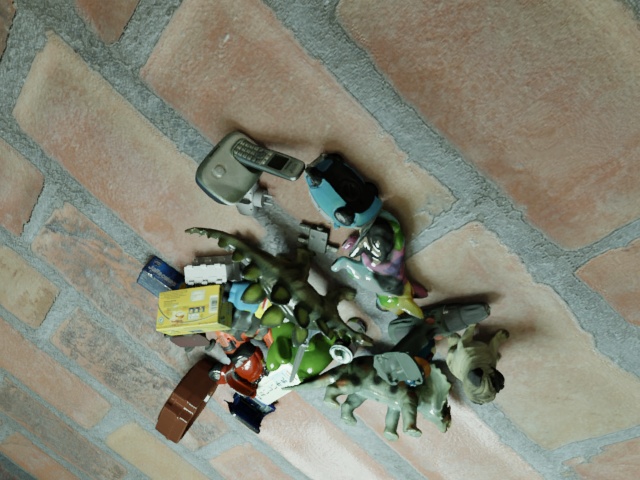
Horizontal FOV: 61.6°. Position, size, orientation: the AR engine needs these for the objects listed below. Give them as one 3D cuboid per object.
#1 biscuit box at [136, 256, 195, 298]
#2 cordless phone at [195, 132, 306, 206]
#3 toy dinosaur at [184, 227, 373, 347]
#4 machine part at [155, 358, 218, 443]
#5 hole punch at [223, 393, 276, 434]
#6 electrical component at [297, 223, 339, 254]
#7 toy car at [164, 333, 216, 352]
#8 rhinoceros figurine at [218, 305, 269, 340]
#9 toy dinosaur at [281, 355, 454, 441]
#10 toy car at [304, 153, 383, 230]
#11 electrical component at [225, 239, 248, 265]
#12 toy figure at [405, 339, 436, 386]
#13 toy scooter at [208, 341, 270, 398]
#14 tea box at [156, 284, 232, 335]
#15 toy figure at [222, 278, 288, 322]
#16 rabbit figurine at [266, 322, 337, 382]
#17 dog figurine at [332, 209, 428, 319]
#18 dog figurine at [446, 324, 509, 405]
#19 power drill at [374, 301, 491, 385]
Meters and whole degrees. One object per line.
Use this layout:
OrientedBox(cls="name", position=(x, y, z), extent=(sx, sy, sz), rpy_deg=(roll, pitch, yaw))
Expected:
OrientedBox(cls="biscuit box", position=(-0.367, 0.130, 1.377), extent=(0.202, 0.059, 0.063), rpy_deg=(37, 130, -6))
OrientedBox(cls="cordless phone", position=(-0.130, -0.122, 1.032), extent=(0.184, 0.146, 0.088), rpy_deg=(20, 149, 25))
OrientedBox(cls="toy dinosaur", position=(-0.071, 0.097, 1.142), extent=(0.471, 0.198, 0.105), rpy_deg=(38, 126, -9))
OrientedBox(cls="machine part", position=(-0.366, 0.447, 1.509), extent=(0.087, 0.201, 0.201), rpy_deg=(32, 130, 2))
OrientedBox(cls="hole punch", position=(-0.199, 0.481, 1.549), extent=(0.142, 0.092, 0.116), rpy_deg=(37, 167, -12))
OrientedBox(cls="electrical component", position=(-0.002, -0.003, 1.154), extent=(0.094, 0.021, 0.063), rpy_deg=(18, 128, 11))
OrientedBox(cls="toy car", position=(-0.346, 0.259, 1.439), extent=(0.089, 0.053, 0.202), rpy_deg=(43, 147, -20))
OrientedBox(cls="rhinoceros figurine", position=(-0.205, 0.177, 1.309), extent=(0.191, 0.112, 0.073), rpy_deg=(13, 169, 24))
OrientedBox(cls="toy dinosaur", position=(0.132, 0.334, 1.229), extent=(0.405, 0.192, 0.131), rpy_deg=(22, 142, 3))
OrientedBox(cls="toy car", position=(0.032, -0.082, 1.036), extent=(0.161, 0.109, 0.103), rpy_deg=(43, 146, 0))
OrientedBox(cls="electrical component", position=(-0.171, 0.037, 1.228), extent=(0.102, 0.078, 0.045), rpy_deg=(41, 105, -16))
OrientedBox(cls="toy figure", position=(0.215, 0.263, 1.168), extent=(0.058, 0.154, 0.064), rpy_deg=(42, 128, -6))
OrientedBox(cls="toy scooter", position=(-0.187, 0.339, 1.360), extent=(0.135, 0.075, 0.184), rpy_deg=(46, 123, -10))
OrientedBox(cls="tea box", position=(-0.296, 0.167, 1.272), extent=(0.170, 0.098, 0.068), rpy_deg=(-8, 157, 21))
OrientedBox(cls="toy figure", position=(-0.135, 0.132, 1.241), extent=(0.180, 0.089, 0.082), rpy_deg=(16, 122, -12))
OrientedBox(cls="rabbit figurine", position=(-0.062, 0.259, 1.301), extent=(0.170, 0.159, 0.121), rpy_deg=(47, 139, 5))
OrientedBox(cls="dog figurine", position=(0.148, 0.062, 1.088), extent=(0.219, 0.108, 0.191), rpy_deg=(36, 127, -11))
OrientedBox(cls="dog figurine", position=(0.313, 0.279, 1.116), extent=(0.121, 0.190, 0.172), rpy_deg=(15, 130, 12))
OrientedBox(cls="power drill", position=(0.214, 0.199, 1.092), extent=(0.232, 0.207, 0.086), rpy_deg=(-19, 109, 44))
